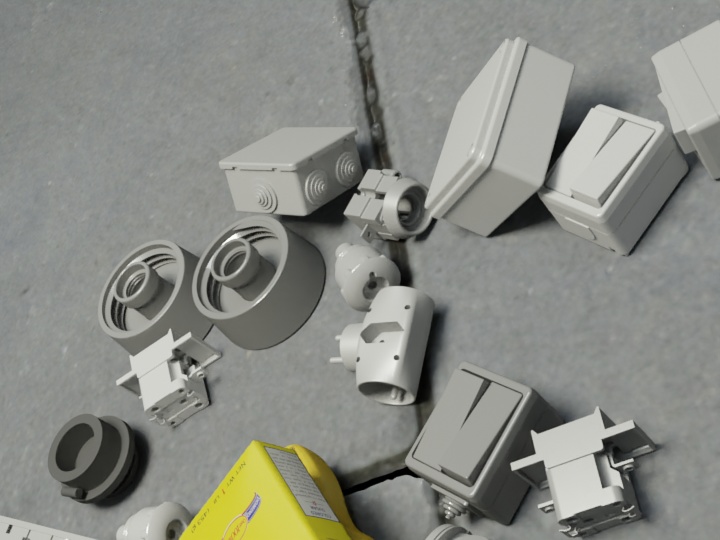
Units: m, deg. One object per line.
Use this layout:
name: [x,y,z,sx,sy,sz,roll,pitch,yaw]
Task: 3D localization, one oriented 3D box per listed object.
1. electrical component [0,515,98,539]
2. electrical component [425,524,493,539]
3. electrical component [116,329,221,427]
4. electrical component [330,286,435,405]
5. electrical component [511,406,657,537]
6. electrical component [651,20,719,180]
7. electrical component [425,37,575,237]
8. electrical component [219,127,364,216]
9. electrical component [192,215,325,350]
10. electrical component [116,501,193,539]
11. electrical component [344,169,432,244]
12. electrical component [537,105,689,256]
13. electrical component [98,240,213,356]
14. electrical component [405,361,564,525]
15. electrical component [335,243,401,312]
electrical component: [-0.179,0.235,0.771,0.186,0.105,0.060,1,61,37]
electrical component: [0.063,0.195,0.638,0.051,0.080,0.080,6,64,33]
electrical component: [-0.158,0.092,0.901,0.081,0.042,0.063,-33,47,14]
electrical component: [0.012,0.057,0.797,0.079,0.043,0.077,-6,57,34]
electrical component: [0.140,0.125,0.656,0.081,0.042,0.063,-25,52,22]
electrical component: [0.241,-0.109,0.729,0.061,0.062,0.096,-27,48,19]
electrical component: [0.102,-0.095,0.791,0.108,0.056,0.108,130,160,-66]
electrical component: [-0.056,-0.084,0.918,0.100,0.048,0.100,6,29,39]
electrical component: [-0.091,0.005,0.897,0.108,0.060,0.108,-19,51,26]
electrical component: [-0.161,0.203,0.825,0.062,0.048,0.048,-13,53,38]
electrical component: [0.026,-0.051,0.862,0.055,0.048,0.066,12,68,49]
electrical component: [0.178,-0.070,0.750,0.062,0.061,0.096,30,81,45]
electrical component: [-0.183,0.024,0.953,0.108,0.060,0.108,-19,51,26]
electrical component: [0.076,0.115,0.696,0.062,0.061,0.096,20,74,43]
electrical component: [0.000,0.000,0.847,0.048,0.048,0.062,-44,38,3]
